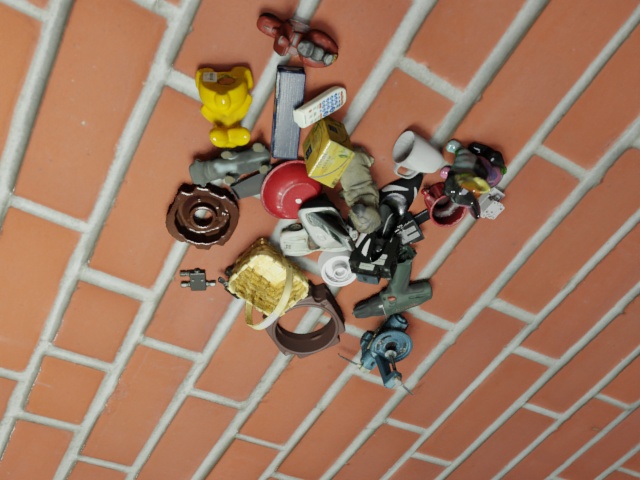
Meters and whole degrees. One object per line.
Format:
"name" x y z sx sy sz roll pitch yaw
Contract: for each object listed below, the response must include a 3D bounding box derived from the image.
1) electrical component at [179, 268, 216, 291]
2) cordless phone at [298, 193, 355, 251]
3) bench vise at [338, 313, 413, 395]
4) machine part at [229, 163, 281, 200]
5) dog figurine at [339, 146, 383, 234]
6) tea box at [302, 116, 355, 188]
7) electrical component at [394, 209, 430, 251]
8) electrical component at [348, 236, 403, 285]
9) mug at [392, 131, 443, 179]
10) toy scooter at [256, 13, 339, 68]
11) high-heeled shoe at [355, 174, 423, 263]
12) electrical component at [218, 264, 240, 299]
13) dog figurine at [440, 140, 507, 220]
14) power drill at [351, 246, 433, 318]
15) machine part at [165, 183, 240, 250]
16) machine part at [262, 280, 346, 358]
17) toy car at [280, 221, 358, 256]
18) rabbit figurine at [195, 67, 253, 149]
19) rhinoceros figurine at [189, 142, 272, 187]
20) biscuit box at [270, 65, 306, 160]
"electrical component" -0.326 0.105 1.434 0.094 0.021 0.063 1 121 -6
"cordless phone" 0.039 -0.012 1.244 0.089 0.184 0.146 -37 134 -10
"bench vise" 0.179 0.328 1.502 0.128 0.241 0.223 35 111 -24
"machine part" -0.149 -0.133 1.295 0.139 0.039 0.084 -17 128 2
"dog figurine" 0.087 -0.123 1.238 0.121 0.191 0.172 -27 119 10
"tea box" 0.016 -0.201 1.192 0.068 0.170 0.098 23 115 -21
"electrical component" 0.241 -0.032 1.398 0.119 0.048 0.074 -26 122 12
"electrical component" 0.138 0.048 1.362 0.115 0.134 0.058 9 143 26
"mug" 0.233 -0.191 1.278 0.107 0.081 0.109 17 114 -26
"toy scooter" -0.041 -0.396 1.084 0.184 0.135 0.075 19 117 -19
"high-heeled shoe" 0.175 -0.054 1.308 0.086 0.145 0.248 37 103 -24
"electrical component" -0.214 0.108 1.425 0.045 0.078 0.102 -25 119 38
"dog figurine" 0.366 -0.135 1.247 0.192 0.219 0.108 7 124 -10
"power drill" 0.192 0.120 1.469 0.232 0.086 0.207 -10 119 -2
"machine part" -0.285 -0.061 1.314 0.179 0.056 0.179 -4 122 -6
"machine part" -0.043 0.227 1.506 0.201 0.087 0.201 -24 120 9
"toy car" -0.003 -0.004 1.381 0.202 0.056 0.073 -6 122 -3
"rabbit figurine" -0.195 -0.264 1.157 0.122 0.162 0.173 -9 141 -15
"rhinoceros figurine" -0.204 -0.173 1.225 0.190 0.112 0.073 -17 108 -6
"biscuit box" -0.073 -0.280 1.197 0.063 0.059 0.202 2 121 -10
